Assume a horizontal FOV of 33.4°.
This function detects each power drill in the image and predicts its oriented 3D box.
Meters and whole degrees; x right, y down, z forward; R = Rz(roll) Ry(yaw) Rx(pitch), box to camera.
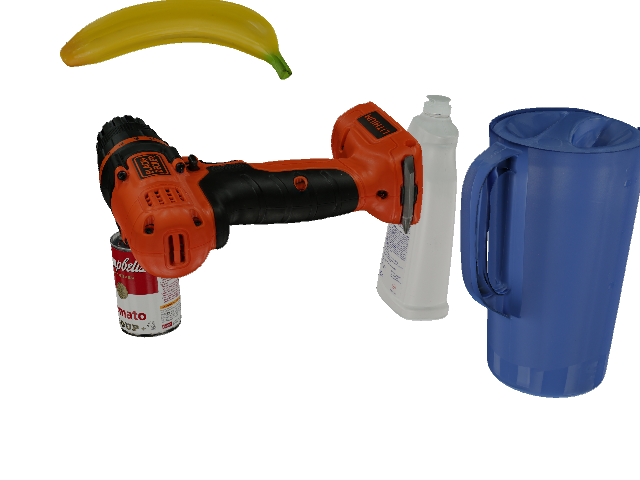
[{"bbox_3d":[-0.043,-0.043,0.670,0.187,0.057,0.184,-11,30,-15],"label":"power drill"}]

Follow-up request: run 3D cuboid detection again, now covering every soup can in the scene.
[{"bbox_3d":[-0.185,0.043,1.133,0.068,0.102,0.068,-1,22,0],"label":"soup can"}]

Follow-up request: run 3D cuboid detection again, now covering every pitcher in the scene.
[{"bbox_3d":[0.199,0.013,0.934,0.149,0.243,0.145,5,23,11],"label":"pitcher"}]

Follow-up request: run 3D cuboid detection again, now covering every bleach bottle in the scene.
[{"bbox_3d":[0.121,-0.041,1.235,0.068,0.251,0.103,-1,22,-22],"label":"bleach bottle"}]

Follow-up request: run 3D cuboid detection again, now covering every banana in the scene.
[{"bbox_3d":[-0.122,-0.178,0.920,0.197,0.069,0.037,2,-33,-2],"label":"banana"}]
